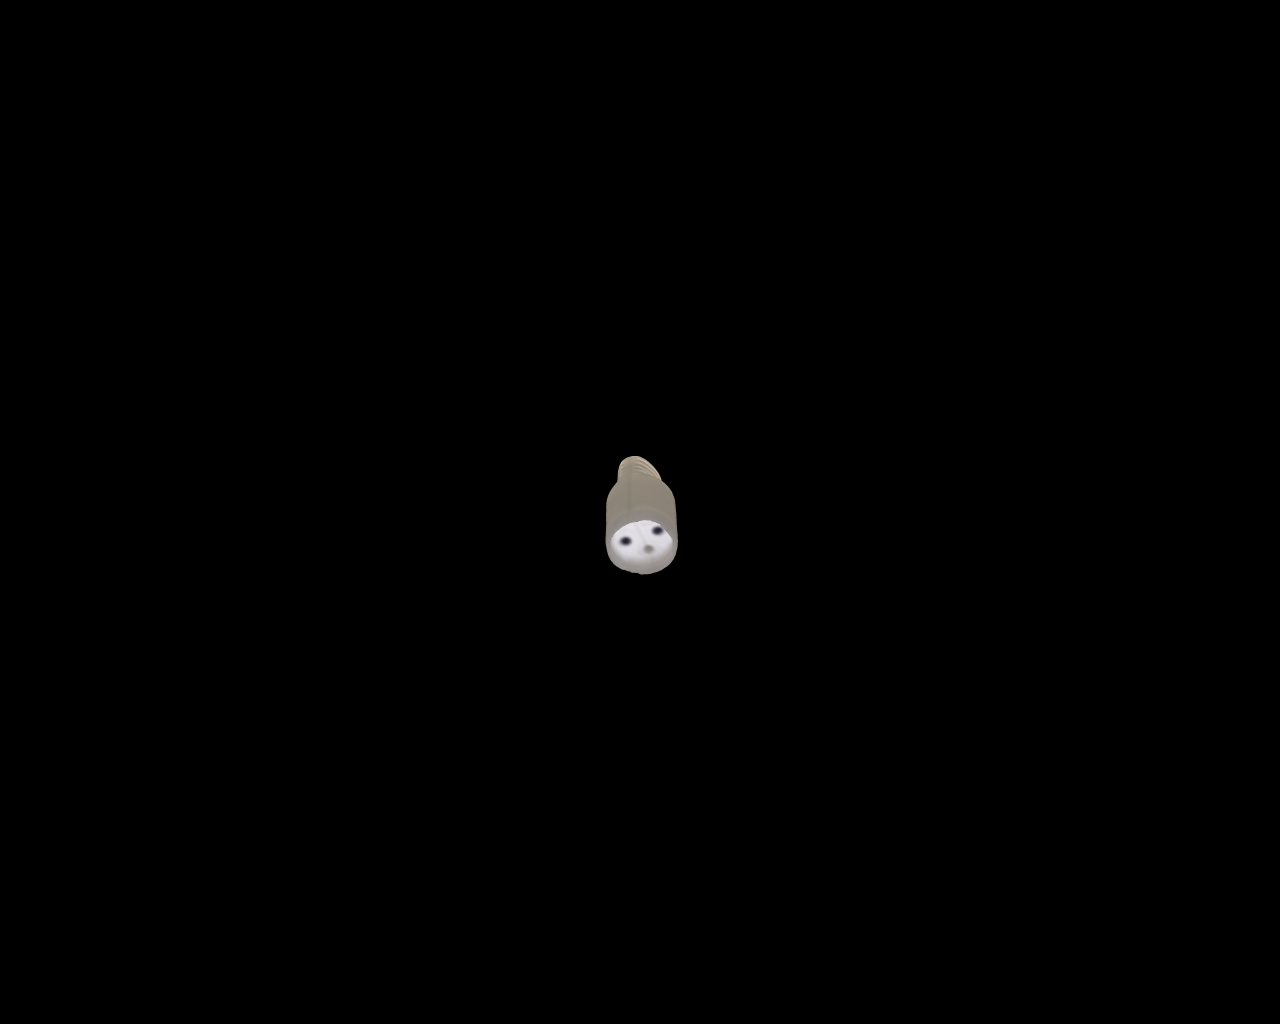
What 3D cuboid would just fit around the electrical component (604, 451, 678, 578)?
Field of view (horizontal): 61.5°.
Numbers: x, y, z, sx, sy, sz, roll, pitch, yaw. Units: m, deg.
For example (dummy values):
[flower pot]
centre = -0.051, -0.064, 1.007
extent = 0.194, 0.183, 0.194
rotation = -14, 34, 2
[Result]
[electrical component]
centre = 0.001, -0.003, 0.650
extent = 0.043, 0.043, 0.081
rotation = 0, 37, 0
